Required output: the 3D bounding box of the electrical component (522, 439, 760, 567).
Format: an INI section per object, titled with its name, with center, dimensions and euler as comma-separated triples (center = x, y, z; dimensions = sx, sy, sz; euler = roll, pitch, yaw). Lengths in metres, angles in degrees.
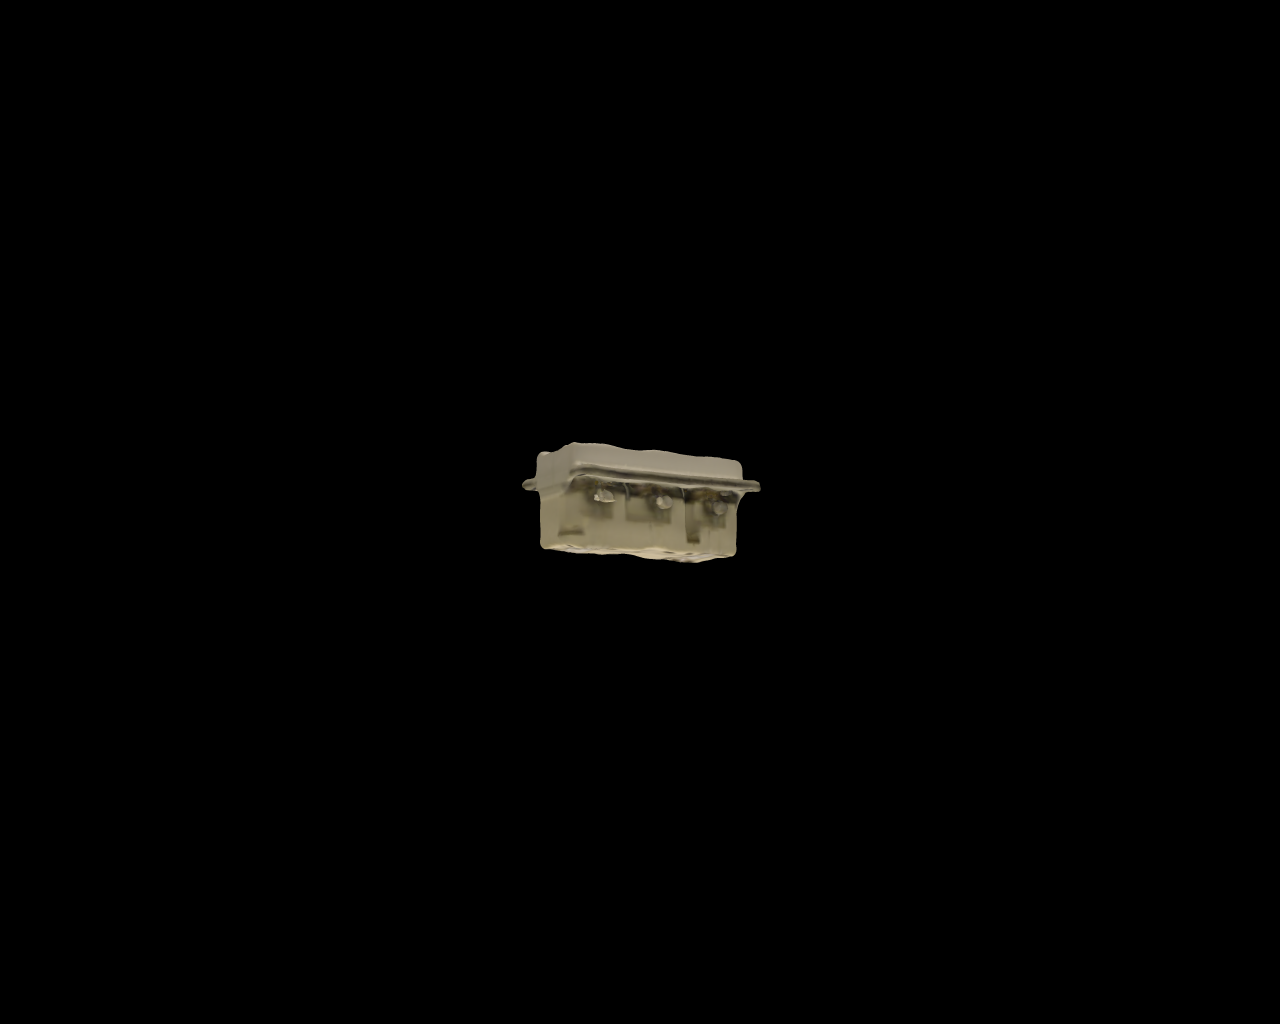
[electrical component]
center = 0.001, -0.003, 0.650
dimensions = 0.121, 0.063, 0.078
euler = 5, -10, -32
